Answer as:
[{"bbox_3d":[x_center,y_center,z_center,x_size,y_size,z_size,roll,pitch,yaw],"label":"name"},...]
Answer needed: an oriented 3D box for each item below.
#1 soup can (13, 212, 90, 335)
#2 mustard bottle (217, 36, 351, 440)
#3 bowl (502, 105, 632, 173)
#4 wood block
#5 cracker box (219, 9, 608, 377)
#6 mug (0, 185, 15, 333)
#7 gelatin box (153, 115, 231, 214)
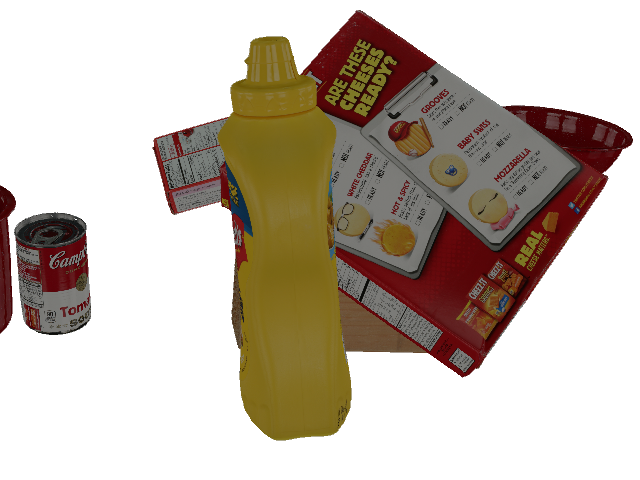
[{"bbox_3d":[-0.262,0.033,1.048,0.068,0.102,0.068,2,28,-1],"label":"soup can"},{"bbox_3d":[-0.018,-0.005,0.532,0.058,0.192,0.096,-4,20,-4],"label":"mustard bottle"},{"bbox_3d":[0.255,-0.101,1.172,0.162,0.055,0.162,6,22,-3],"label":"bowl"},{"bbox_3d":[0.020,0.054,1.052,0.206,0.091,0.090,3,15,-10],"label":"wood block"},{"bbox_3d":[0.062,-0.033,0.740,0.214,0.164,0.072,35,-22,9],"label":"cracker box"},{"bbox_3d":[-0.236,0.019,0.635,0.093,0.081,0.117,17,28,27],"label":"mug"},{"bbox_3d":[-0.090,-0.065,0.892,0.089,0.030,0.073,-17,46,-5],"label":"gelatin box"}]
